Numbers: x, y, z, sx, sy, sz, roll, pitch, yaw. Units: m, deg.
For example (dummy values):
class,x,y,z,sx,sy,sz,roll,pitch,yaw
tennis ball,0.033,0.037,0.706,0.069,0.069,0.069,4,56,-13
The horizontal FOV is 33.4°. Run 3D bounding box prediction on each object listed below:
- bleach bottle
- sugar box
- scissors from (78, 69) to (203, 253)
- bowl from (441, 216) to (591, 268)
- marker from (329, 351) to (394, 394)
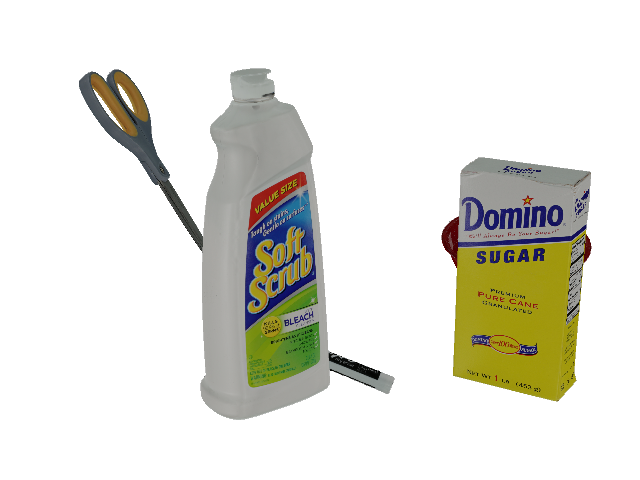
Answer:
class,x,y,z,sx,sy,sz,roll,pitch,yaw
bleach bottle,-0.049,0.000,0.795,0.102,0.251,0.068,-15,21,-30
sugar box,0.154,0.029,0.827,0.093,0.176,0.048,10,24,30
scissors,-0.151,-0.077,0.982,0.016,0.201,0.096,-27,27,20
bowl,0.213,0.022,1.174,0.162,0.055,0.162,-1,28,0
marker,0.017,0.127,1.097,0.121,0.020,0.020,22,2,6
